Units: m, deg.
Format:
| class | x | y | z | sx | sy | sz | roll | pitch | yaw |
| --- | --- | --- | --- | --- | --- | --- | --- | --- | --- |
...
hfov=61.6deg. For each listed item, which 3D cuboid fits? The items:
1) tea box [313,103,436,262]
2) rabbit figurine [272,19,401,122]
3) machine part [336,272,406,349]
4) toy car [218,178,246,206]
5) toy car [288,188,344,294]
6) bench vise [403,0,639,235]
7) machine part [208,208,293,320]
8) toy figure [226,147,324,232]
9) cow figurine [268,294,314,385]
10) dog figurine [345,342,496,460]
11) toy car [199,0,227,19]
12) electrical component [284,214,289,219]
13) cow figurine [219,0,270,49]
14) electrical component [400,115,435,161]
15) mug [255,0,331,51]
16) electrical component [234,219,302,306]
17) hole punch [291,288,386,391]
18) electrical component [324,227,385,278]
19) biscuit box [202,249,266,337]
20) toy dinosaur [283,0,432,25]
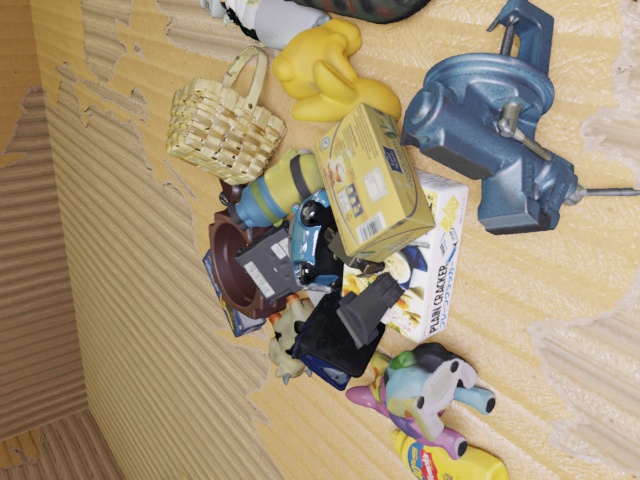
| class | x | y | z | sx | sy | sz | roll | pitch | yaw |
| --- | --- | --- | --- | --- | --- | --- | --- | --- | --- |
| tea box | 0.063 | -0.069 | 0.661 | 0.098 | 0.068 | 0.170 | -34 | 58 | 36 |
| rabbit figurine | 0.030 | -0.210 | 0.724 | 0.173 | 0.162 | 0.121 | 40 | 122 | 14 |
| machine part | 0.067 | 0.095 | 0.743 | 0.084 | 0.039 | 0.139 | 65 | 146 | 21 |
| toy car | -0.193 | -0.163 | 1.097 | 0.202 | 0.053 | 0.089 | 66 | 147 | 26 |
| toy car | -0.002 | -0.003 | 0.841 | 0.103 | 0.109 | 0.161 | 19 | 100 | 56 |
| bench vise | 0.191 | -0.133 | 0.521 | 0.129 | 0.223 | 0.240 | 156 | 130 | -70 |
| machine part | -0.138 | 0.042 | 1.074 | 0.202 | 0.087 | 0.200 | 20 | 117 | 51 |
| toy figure | -0.063 | -0.074 | 0.878 | 0.180 | 0.082 | 0.089 | -33 | 69 | 7 |
| cow figurine | -0.041 | 0.186 | 1.003 | 0.195 | 0.085 | 0.127 | -50 | 56 | 48 |
| dog figurine | 0.112 | 0.203 | 0.748 | 0.219 | 0.108 | 0.191 | 6 | 144 | 53 |
| toy car | -0.175 | -0.498 | 0.952 | 0.074 | 0.056 | 0.201 | 48 | 137 | 33 |
| electrical component | -0.087 | -0.065 | 0.958 | 0.063 | 0.094 | 0.021 | 65 | 147 | 12 |
| cow figurine | -0.114 | -0.381 | 0.908 | 0.168 | 0.068 | 0.098 | 33 | 134 | 44 |
| electrical component | 0.159 | -0.117 | 0.625 | 0.119 | 0.075 | 0.047 | 37 | 130 | 46 |
| mug | -0.029 | -0.333 | 0.808 | 0.107 | 0.080 | 0.109 | 31 | 100 | 34 |
| electrical component | -0.061 | 0.034 | 0.932 | 0.114 | 0.134 | 0.058 | 57 | -167 | -17 |
| hole punch | 0.026 | 0.159 | 0.837 | 0.116 | 0.142 | 0.092 | 30 | 149 | 8 |
| electrical component | 0.047 | 0.006 | 0.734 | 0.102 | 0.045 | 0.078 | 36 | 101 | 38 |
| biscuit box | -0.193 | 0.110 | 1.195 | 0.063 | 0.059 | 0.203 | -47 | 64 | 50 |
| toy dinosaur | 0.090 | -0.327 | 0.612 | 0.405 | 0.131 | 0.192 | -29 | 78 | 59 |
